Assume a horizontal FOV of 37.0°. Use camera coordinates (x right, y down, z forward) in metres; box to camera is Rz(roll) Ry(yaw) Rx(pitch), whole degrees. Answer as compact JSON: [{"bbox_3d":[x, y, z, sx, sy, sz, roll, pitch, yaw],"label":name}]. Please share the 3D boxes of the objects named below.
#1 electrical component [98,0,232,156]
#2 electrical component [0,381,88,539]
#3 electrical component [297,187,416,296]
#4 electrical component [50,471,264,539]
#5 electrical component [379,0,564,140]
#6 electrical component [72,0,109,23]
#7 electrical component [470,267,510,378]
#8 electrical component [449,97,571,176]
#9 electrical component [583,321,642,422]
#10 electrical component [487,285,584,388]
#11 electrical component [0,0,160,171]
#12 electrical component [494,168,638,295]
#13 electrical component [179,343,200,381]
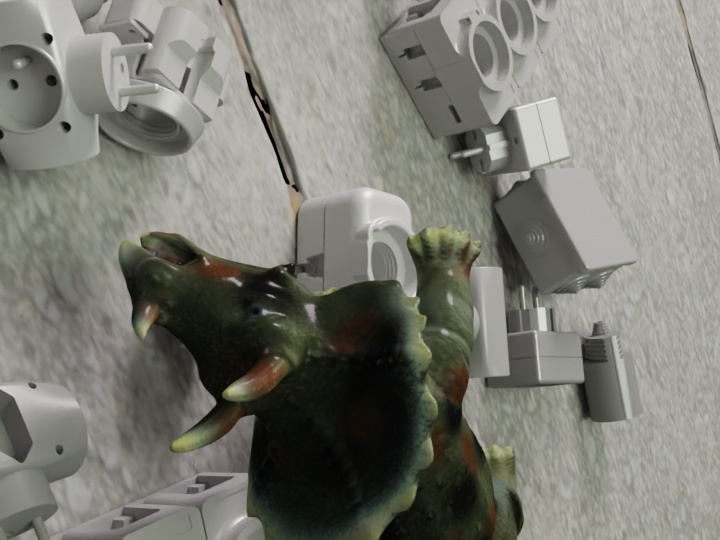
[{"bbox_3d":[-0.105,-0.097,0.561,0.078,0.058,0.057,43,53,-49],"label":"electrical component"},{"bbox_3d":[-0.156,0.092,0.467,0.077,0.043,0.079,-6,60,-50],"label":"electrical component"},{"bbox_3d":[0.000,0.000,0.665,0.054,0.059,0.095,12,75,-48],"label":"electrical component"},{"bbox_3d":[-0.101,0.163,0.518,0.150,0.062,0.089,-15,95,-49],"label":"electrical component"},{"bbox_3d":[0.091,-0.179,0.799,0.089,0.062,0.150,58,46,-25],"label":"electrical component"},{"bbox_3d":[-0.143,-0.144,0.544,0.061,0.035,0.035,-43,115,-47],"label":"electrical component"},{"bbox_3d":[0.070,0.037,0.752,0.079,0.043,0.077,4,81,-49],"label":"electrical component"},{"bbox_3d":[0.105,-0.095,0.804,0.077,0.066,0.047,-18,98,-20],"label":"electrical component"},{"bbox_3d":[0.209,0.083,0.905,0.043,0.043,0.081,-15,95,-49],"label":"electrical component"},{"bbox_3d":[0.131,0.050,0.819,0.066,0.047,0.076,6,77,-48],"label":"electrical component"},{"bbox_3d":[-0.133,-0.090,0.502,0.044,0.079,0.077,-74,158,-70],"label":"electrical component"},{"bbox_3d":[0.160,-0.030,0.844,0.100,0.048,0.099,-8,67,-51],"label":"electrical component"},{"bbox_3d":[-0.081,0.028,0.578,0.043,0.043,0.062,-4,88,-49],"label":"electrical component"}]
